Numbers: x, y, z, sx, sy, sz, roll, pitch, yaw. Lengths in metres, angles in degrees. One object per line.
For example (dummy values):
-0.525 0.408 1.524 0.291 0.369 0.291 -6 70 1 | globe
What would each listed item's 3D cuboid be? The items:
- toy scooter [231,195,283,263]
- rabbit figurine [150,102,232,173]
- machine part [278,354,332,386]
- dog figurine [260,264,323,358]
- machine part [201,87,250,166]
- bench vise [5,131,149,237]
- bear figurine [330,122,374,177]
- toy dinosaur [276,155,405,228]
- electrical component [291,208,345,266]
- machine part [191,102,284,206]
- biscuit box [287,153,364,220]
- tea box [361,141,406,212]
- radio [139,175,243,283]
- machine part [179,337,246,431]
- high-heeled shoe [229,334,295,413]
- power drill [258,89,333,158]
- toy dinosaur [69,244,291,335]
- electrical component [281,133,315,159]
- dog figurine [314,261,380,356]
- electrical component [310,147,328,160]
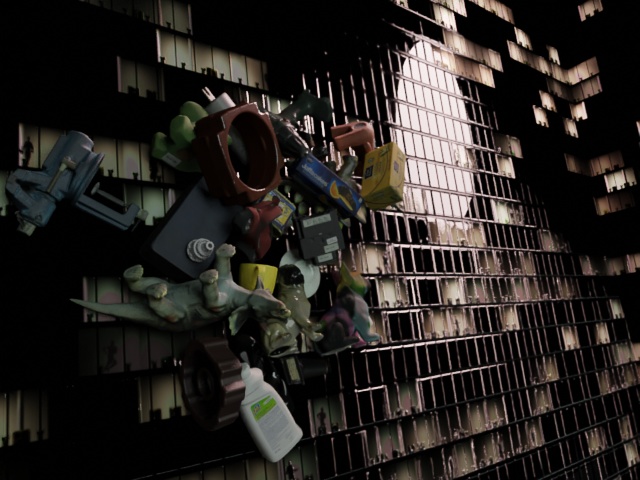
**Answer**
-0.138 -0.031 1.228 0.075 0.183 0.135 33 60 19 | toy scooter
-0.280 -0.243 1.216 0.159 0.121 0.170 27 45 -29 | rabbit figurine
-0.034 0.307 1.285 0.139 0.039 0.084 1 52 -41 | machine part
-0.095 0.164 1.266 0.172 0.121 0.191 -19 61 -18 | dog figurine
-0.207 -0.267 1.306 0.243 0.079 0.079 53 50 -15 | machine part
-0.450 -0.081 1.016 0.240 0.129 0.223 30 57 -21 | bench vise
0.116 -0.240 1.562 0.120 0.132 0.195 -101 175 -54 | bear figurine
0.049 -0.128 1.464 0.471 0.105 0.198 -2 85 -31 | toy dinosaur
-0.003 -0.004 1.344 0.115 0.058 0.134 -13 101 -10 | electrical component
-0.178 -0.189 1.186 0.201 0.087 0.200 -45 123 -53 | machine part
0.015 -0.134 1.349 0.202 0.059 0.063 37 68 -21 | biscuit box
0.169 -0.169 1.427 0.068 0.098 0.170 41 41 -35 | tea box
-0.274 -0.023 1.177 0.131 0.073 0.229 43 55 -22 | radio
-0.214 0.281 1.062 0.056 0.179 0.179 -2 78 -43 | machine part
-0.109 0.293 1.164 0.248 0.145 0.086 45 54 -18 | high-heeled shoe
-0.061 -0.294 1.355 0.207 0.232 0.085 -41 148 -30 | power drill
-0.262 0.129 1.080 0.131 0.405 0.191 -98 178 -54 | toy dinosaur
-0.065 -0.245 1.408 0.078 0.102 0.045 9 67 -48 | electrical component
0.053 0.170 1.365 0.191 0.108 0.219 -8 68 -21 | dog figurine
-0.012 -0.232 1.467 0.063 0.094 0.021 -13 86 -4 | electrical component
